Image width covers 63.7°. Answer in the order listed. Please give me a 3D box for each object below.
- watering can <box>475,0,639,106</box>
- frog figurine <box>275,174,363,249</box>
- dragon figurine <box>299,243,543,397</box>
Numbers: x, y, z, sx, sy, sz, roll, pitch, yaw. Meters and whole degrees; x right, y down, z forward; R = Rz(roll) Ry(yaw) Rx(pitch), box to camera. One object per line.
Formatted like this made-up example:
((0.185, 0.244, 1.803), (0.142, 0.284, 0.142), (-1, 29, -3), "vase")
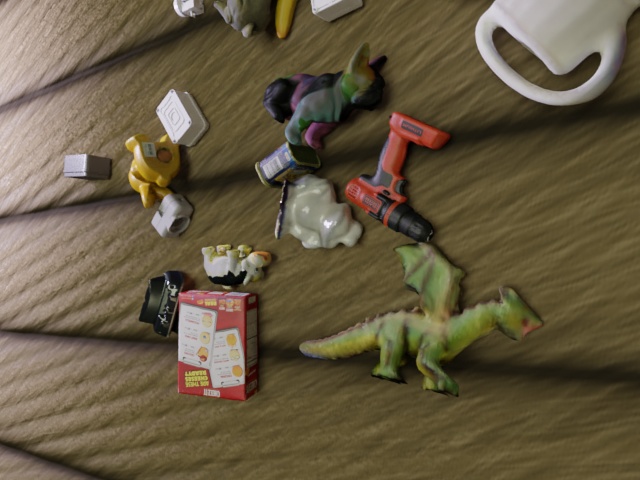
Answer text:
((0.312, -0.357, 0.744), (0.221, 0.104, 0.352), (-43, 67, 25), "watering can")
((0.003, -0.049, 0.968), (0.159, 0.122, 0.138), (12, 88, -3), "frog figurine")
((0.151, 0.123, 0.869), (0.411, 0.121, 0.245), (8, 77, 32), "dragon figurine")
